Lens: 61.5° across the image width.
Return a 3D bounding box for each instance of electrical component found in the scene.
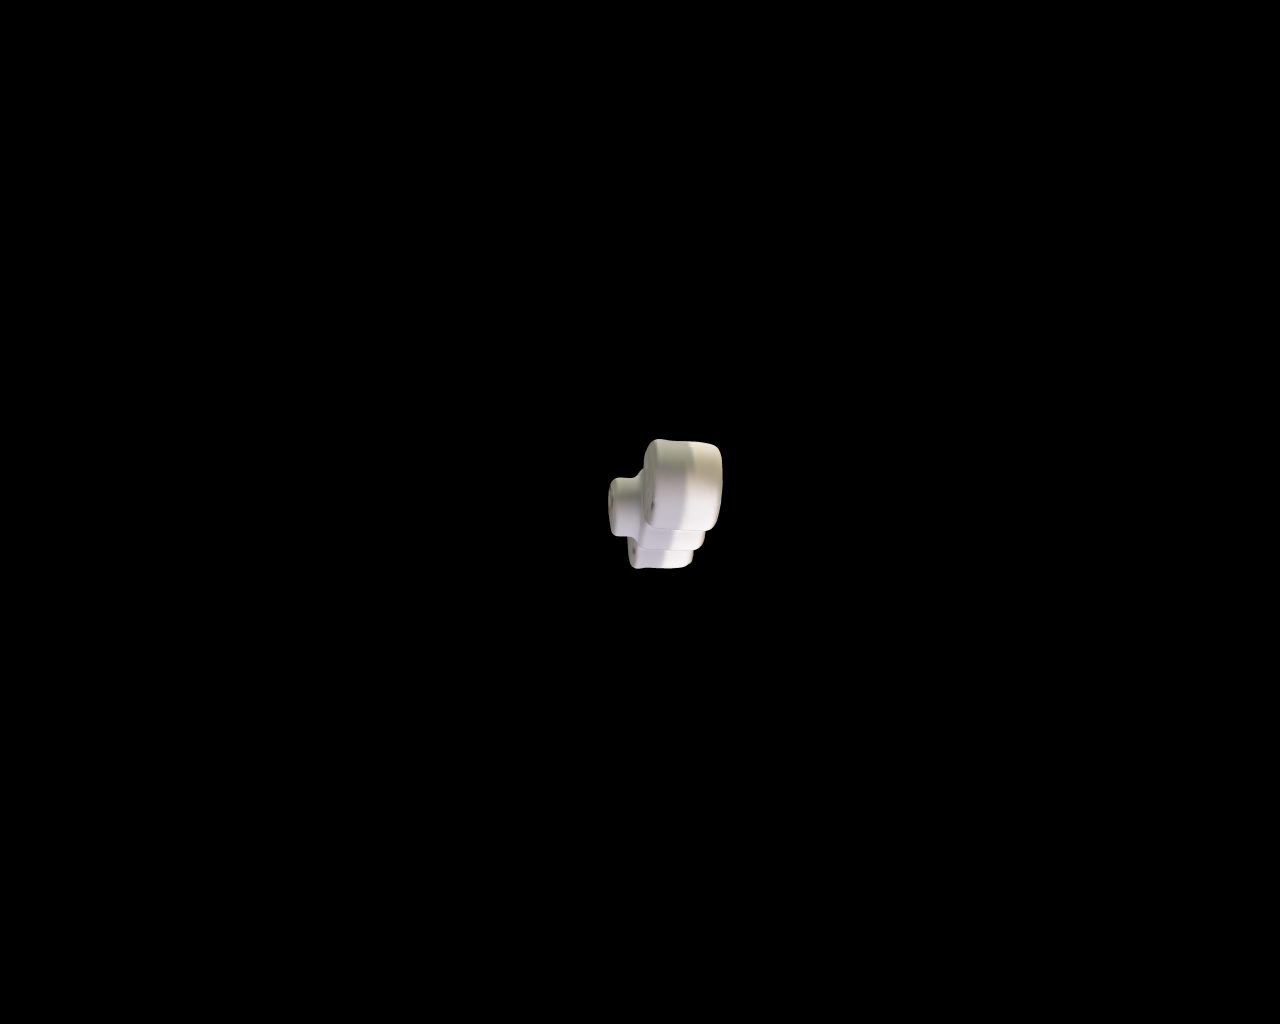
[{"bbox_3d":[0.001,-0.003,0.650,0.074,0.052,0.138,2,-18,-7],"label":"electrical component"}]
